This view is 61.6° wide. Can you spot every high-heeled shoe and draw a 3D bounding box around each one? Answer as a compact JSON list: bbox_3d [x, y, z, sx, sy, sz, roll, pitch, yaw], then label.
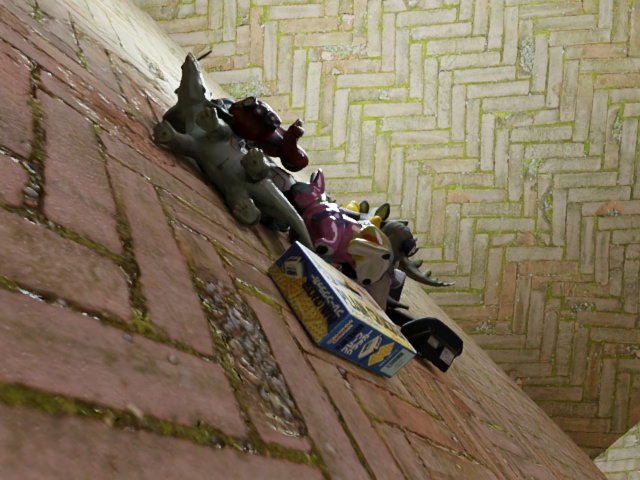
[{"bbox_3d":[0.125,0.106,1.243,0.145,0.086,0.249,17,11,-6],"label":"high-heeled shoe"}]

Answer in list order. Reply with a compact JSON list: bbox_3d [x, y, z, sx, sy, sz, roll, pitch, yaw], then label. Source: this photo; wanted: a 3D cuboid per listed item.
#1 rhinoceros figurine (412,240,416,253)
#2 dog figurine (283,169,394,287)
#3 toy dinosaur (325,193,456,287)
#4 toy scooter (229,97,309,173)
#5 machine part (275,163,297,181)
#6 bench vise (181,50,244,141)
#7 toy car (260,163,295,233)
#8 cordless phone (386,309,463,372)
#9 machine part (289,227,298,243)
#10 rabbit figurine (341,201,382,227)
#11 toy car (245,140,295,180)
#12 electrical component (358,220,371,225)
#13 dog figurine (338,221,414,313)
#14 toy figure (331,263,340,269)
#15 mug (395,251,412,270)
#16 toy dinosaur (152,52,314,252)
[{"bbox_3d":[0.164,0.050,1.388,0.073,0.190,0.112,49,-19,29],"label":"rhinoceros figurine"},{"bbox_3d":[0.024,-0.030,0.962,0.191,0.108,0.219,5,44,-13],"label":"dog figurine"},{"bbox_3d":[0.176,0.007,1.574,0.472,0.198,0.105,46,-1,17],"label":"toy dinosaur"},{"bbox_3d":[-0.087,-0.205,0.999,0.184,0.075,0.135,39,-18,-7],"label":"toy scooter"},{"bbox_3d":[-0.118,-0.162,1.395,0.179,0.056,0.179,37,1,-1],"label":"machine part"},{"bbox_3d":[-0.246,-0.290,1.156,0.240,0.129,0.223,64,2,8],"label":"bench vise"},{"bbox_3d":[-0.098,-0.096,1.056,0.162,0.103,0.109,48,7,9],"label":"toy car"},{"bbox_3d":[0.230,0.220,1.265,0.146,0.088,0.184,40,-10,-31],"label":"cordless phone"},{"bbox_3d":[-0.002,-0.004,1.168,0.079,0.079,0.243,48,7,21],"label":"machine part"},{"bbox_3d":[0.091,-0.011,1.485,0.173,0.162,0.122,59,-30,-3],"label":"rabbit figurine"},{"bbox_3d":[-0.124,-0.177,1.265,0.201,0.056,0.073,47,2,-11],"label":"toy car"},{"bbox_3d":[0.092,0.018,1.197,0.134,0.058,0.114,-103,-171,-75],"label":"electrical component"},{"bbox_3d":[0.112,0.062,0.996,0.121,0.190,0.172,38,12,-42],"label":"dog figurine"},{"bbox_3d":[0.020,0.044,1.089,0.154,0.064,0.058,28,59,-61],"label":"toy figure"},{"bbox_3d":[0.163,0.034,1.273,0.107,0.110,0.080,-92,178,-67],"label":"mug"},{"bbox_3d":[-0.150,-0.129,0.936,0.405,0.131,0.192,51,8,0],"label":"toy dinosaur"}]
